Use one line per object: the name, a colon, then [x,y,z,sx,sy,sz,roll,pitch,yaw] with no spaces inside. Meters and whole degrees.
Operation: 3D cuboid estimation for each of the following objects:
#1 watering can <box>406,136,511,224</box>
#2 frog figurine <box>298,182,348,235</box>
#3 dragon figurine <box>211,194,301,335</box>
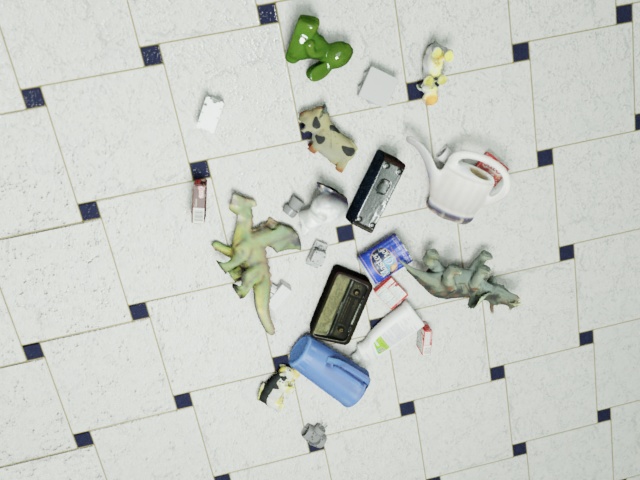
watering can: [0.378,-0.170,1.506,0.347,0.106,0.220,18,121,-6]
frog figurine: [0.005,-0.075,1.486,0.123,0.138,0.158,29,99,3]
dragon figurine: [-0.163,0.051,1.508,0.244,0.122,0.407,-34,101,-8]
